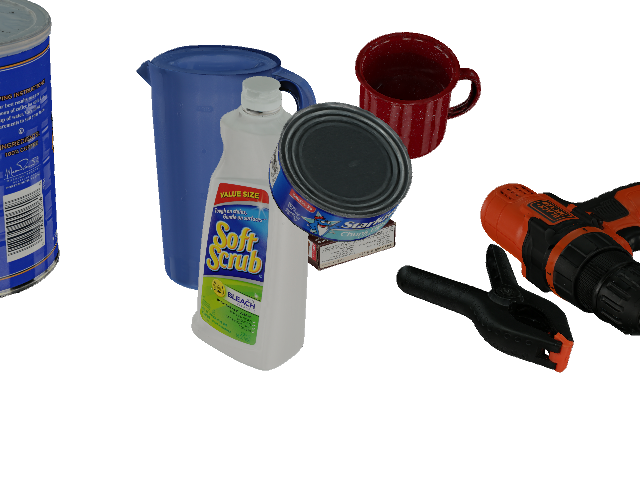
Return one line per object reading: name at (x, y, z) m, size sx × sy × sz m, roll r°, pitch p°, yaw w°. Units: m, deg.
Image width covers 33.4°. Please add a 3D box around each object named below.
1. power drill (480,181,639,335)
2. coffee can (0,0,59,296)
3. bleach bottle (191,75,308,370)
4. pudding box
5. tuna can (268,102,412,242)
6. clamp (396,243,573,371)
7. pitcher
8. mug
power drill at (0.229, -0.004, 0.735) m, size 0.187 × 0.057 × 0.185 m, roll -12°, pitch 29°, yaw -19°
coffee can at (-0.194, -0.052, 0.572) m, size 0.103 × 0.140 × 0.103 m, roll 4°, pitch 28°, yaw -2°
bleach bottle at (-0.057, -0.017, 0.872) m, size 0.103 × 0.251 × 0.068 m, roll 26°, pitch 40°, yaw 30°
pudding box at (0.020, -0.010, 1.277) m, size 0.113 × 0.039 × 0.090 m, roll -19°, pitch 31°, yaw -27°
tuna can at (0.011, -0.042, 0.663) m, size 0.086 × 0.086 × 0.034 m, roll 0°, pitch -31°, yaw -19°
clamp at (0.164, 0.054, 0.942) m, size 0.120 × 0.039 × 0.172 m, roll -25°, pitch 44°, yaw -33°
pitcher at (-0.099, -0.074, 1.101) m, size 0.144 × 0.243 × 0.149 m, roll -11°, pitch 26°, yaw -28°
mug at (0.089, -0.131, 0.974) m, size 0.117 × 0.093 × 0.081 m, roll -9°, pitch -37°, yaw -7°
